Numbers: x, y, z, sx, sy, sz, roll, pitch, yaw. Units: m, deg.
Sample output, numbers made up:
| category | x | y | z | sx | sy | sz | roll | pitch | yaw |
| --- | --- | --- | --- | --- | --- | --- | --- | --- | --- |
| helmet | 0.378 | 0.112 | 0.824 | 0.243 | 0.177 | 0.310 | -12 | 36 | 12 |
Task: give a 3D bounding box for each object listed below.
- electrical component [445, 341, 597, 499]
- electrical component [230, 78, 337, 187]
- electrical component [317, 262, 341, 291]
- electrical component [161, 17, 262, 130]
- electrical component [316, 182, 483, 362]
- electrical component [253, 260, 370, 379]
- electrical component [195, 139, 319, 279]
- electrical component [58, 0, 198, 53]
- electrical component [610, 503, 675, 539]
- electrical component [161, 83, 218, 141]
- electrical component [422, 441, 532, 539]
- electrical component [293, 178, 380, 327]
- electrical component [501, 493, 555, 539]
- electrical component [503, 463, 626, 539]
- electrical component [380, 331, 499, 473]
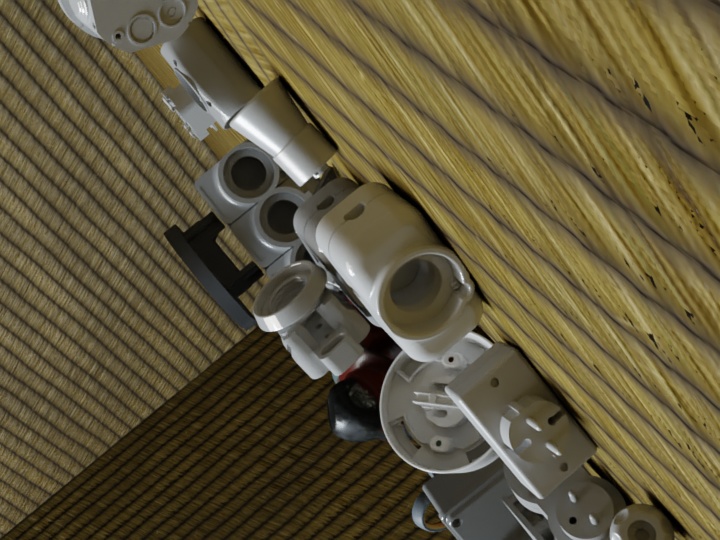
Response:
| category | x | y | z | sx | sy | sz | roll | pitch | yaw |
| --- | --- | --- | --- | --- | --- | --- | --- | --- | --- |
| electrical component | 0.101 | 0.092 | 0.640 | 0.083 | 0.047 | 0.076 | 50 | 176 | -9 |
| electrical component | -0.047 | -0.087 | 0.704 | 0.065 | 0.044 | 0.044 | 45 | 177 | -7 |
| electrical component | 0.000 | 0.000 | 0.867 | 0.055 | 0.066 | 0.048 | 26 | -178 | 27 |
| electrical component | -0.114 | -0.149 | 0.845 | 0.077 | 0.044 | 0.079 | 50 | 172 | 1 |
| electrical component | 0.025 | 0.003 | 0.614 | 0.095 | 0.054 | 0.059 | 53 | 176 | -30 |
| electrical component | -0.035 | 0.031 | 0.725 | 0.057 | 0.058 | 0.078 | 49 | 178 | -27 |
| electrical component | -0.070 | -0.048 | 0.983 | 0.150 | 0.089 | 0.062 | 51 | 177 | -6 |
| electrical component | -0.142 | -0.176 | 0.658 | 0.051 | 0.080 | 0.080 | 40 | 170 | 46 |
| electrical component | 0.162 | 0.154 | 0.618 | 0.035 | 0.035 | 0.061 | 49 | 180 | 23 |
| electrical component | -0.131 | -0.149 | 0.922 | 0.042 | 0.064 | 0.081 | 46 | 175 | 35 |
| electrical component | 0.131 | 0.208 | 0.976 | 0.108 | 0.109 | 0.056 | 53 | 178 | -34 |
| electrical component | 0.005 | -0.010 | 0.735 | 0.095 | 0.054 | 0.059 | 53 | 176 | -32 |
| electrical component | 0.195 | 0.234 | 0.821 | 0.186 | 0.060 | 0.105 | 53 | 176 | -37 |
| electrical component | 0.148 | 0.160 | 0.703 | 0.138 | 0.052 | 0.073 | 48 | 176 | 28 |
| electrical component | 0.063 | 0.092 | 0.742 | 0.099 | 0.099 | 0.064 | 49 | -177 | 24 |
